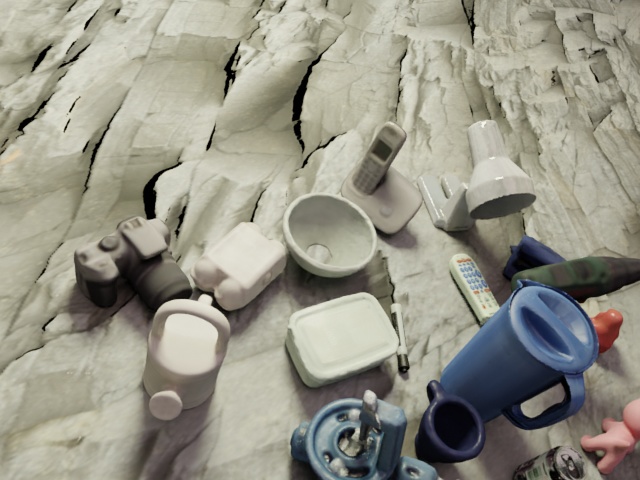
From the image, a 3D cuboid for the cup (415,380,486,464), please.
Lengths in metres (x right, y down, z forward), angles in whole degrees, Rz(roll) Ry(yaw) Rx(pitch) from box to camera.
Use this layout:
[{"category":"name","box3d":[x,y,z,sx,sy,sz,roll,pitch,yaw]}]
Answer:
[{"category":"cup","box3d":[0.170,0.270,0.825,0.092,0.095,0.117,-8,57,-25]}]

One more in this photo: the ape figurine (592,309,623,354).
[{"category":"ape figurine","box3d":[0.517,0.159,1.045,0.078,0.092,0.076,23,49,-2]}]

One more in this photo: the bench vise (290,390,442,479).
[{"category":"bench vise","box3d":[0.081,0.256,0.720,0.208,0.219,0.121,13,51,-11]}]

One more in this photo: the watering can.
[{"category":"watering can","box3d":[-0.168,0.143,0.728,0.101,0.194,0.172,0,54,-20]}]

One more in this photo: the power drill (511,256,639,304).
[{"category":"power drill","box3d":[0.405,0.098,0.972,0.230,0.208,0.075,-2,55,-22]}]

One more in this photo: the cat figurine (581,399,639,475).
[{"category":"cat figurine","box3d":[0.498,0.302,0.910,0.128,0.117,0.067,-23,65,-33]}]

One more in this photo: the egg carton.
[{"category":"egg carton","box3d":[-0.125,0.041,0.905,0.107,0.069,0.150,36,50,9]}]

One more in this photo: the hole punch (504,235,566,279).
[{"category":"hole punch","box3d":[0.423,0.039,1.101,0.108,0.091,0.101,34,50,7]}]

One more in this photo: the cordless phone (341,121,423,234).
[{"category":"cordless phone","box3d":[0.130,-0.113,1.044,0.147,0.185,0.094,39,51,11]}]

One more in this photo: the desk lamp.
[{"category":"desk lamp","box3d":[0.291,-0.105,1.081,0.118,0.213,0.203,-2,55,-22]}]

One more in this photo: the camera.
[{"category":"camera","box3d":[-0.260,0.044,0.830,0.143,0.100,0.136,-30,69,-36]}]

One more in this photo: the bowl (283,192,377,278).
[{"category":"bowl","box3d":[0.009,0.004,0.981,0.168,0.074,0.167,11,51,-13]}]
